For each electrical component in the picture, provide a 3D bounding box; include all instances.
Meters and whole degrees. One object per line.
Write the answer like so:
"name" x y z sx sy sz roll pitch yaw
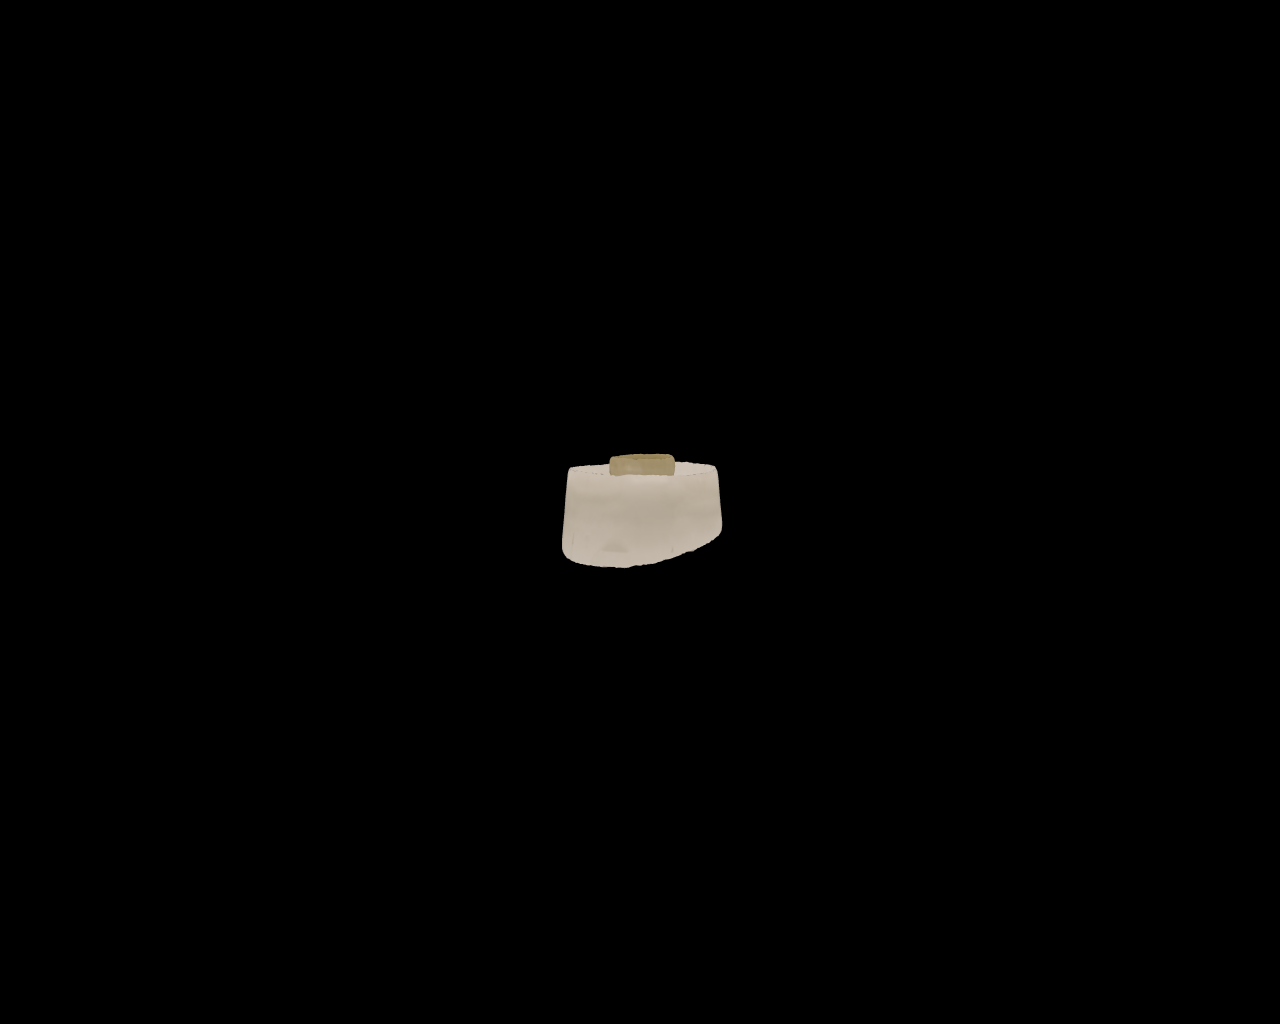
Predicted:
"electrical component" 0.001 -0.003 0.650 0.099 0.064 0.099 0 8 0
